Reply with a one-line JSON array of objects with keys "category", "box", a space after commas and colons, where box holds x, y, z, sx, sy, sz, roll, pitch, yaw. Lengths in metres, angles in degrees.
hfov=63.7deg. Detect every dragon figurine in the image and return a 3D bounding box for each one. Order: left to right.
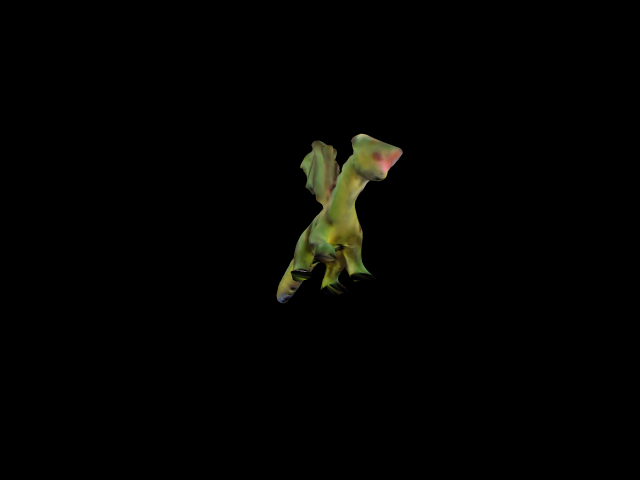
[{"category": "dragon figurine", "box": [0.003, -0.043, 0.850, 0.122, 0.247, 0.405, 10, -21, -26]}]
